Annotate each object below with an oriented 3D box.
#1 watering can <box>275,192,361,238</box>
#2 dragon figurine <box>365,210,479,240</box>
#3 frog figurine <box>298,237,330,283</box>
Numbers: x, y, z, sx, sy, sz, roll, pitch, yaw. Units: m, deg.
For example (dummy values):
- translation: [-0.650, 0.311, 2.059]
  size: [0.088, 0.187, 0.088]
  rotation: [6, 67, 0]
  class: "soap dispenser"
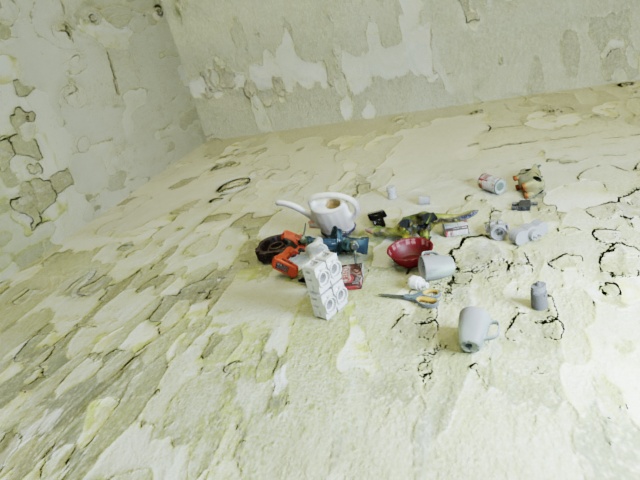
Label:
- translation: [0.006, -0.104, 2.071]
  size: [0.347, 0.106, 0.219]
  rotation: [-2, -45, 24]
  class: "watering can"
- translation: [0.374, -0.071, 1.948]
  size: [0.410, 0.121, 0.246]
  rotation: [-15, 16, 6]
  class: "dragon figurine"
- translation: [-0.005, 0.077, 1.787]
  size: [0.122, 0.163, 0.135]
  rotation: [27, -50, -20]
  class: "frog figurine"
